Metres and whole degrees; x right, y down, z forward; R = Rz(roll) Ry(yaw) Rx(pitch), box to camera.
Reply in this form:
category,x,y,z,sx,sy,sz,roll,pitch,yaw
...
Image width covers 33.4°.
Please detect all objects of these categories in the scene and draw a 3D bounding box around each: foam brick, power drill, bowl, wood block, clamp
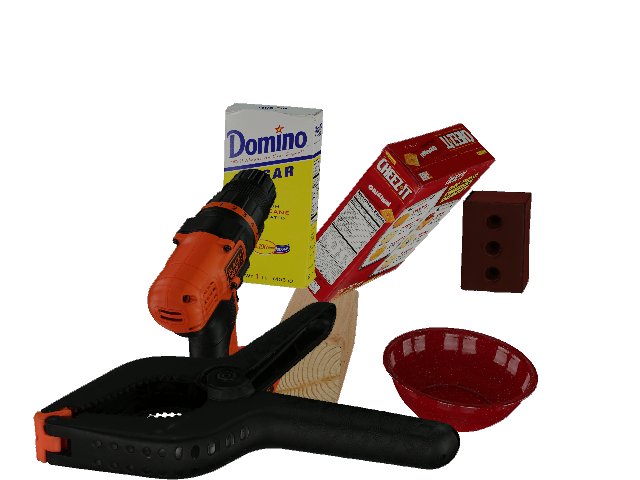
category,x,y,z,sx,sy,sz,roll,pitch,yaw
foam brick,0.147,0.001,0.890,0.053,0.078,0.051,3,15,16
power drill,-0.074,0.056,0.861,0.057,0.188,0.184,7,37,20
bowl,0.143,0.153,1.120,0.162,0.055,0.162,4,24,-2
wood block,-0.006,0.138,1.427,0.091,0.090,0.206,6,18,6
clamp,-0.050,0.084,0.586,0.209,0.036,0.165,-4,23,-17

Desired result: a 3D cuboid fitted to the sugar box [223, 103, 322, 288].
category,x,y,z,sx,sy,sz,roll,pitch,yaw
sugar box,-0.049,-0.045,1.063,0.093,0.176,0.048,5,17,11

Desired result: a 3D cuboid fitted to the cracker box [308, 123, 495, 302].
category,x,y,z,sx,sy,sz,roll,pitch,yaw
cracker box,0.082,-0.033,1.247,0.163,0.072,0.214,-22,-23,-50
